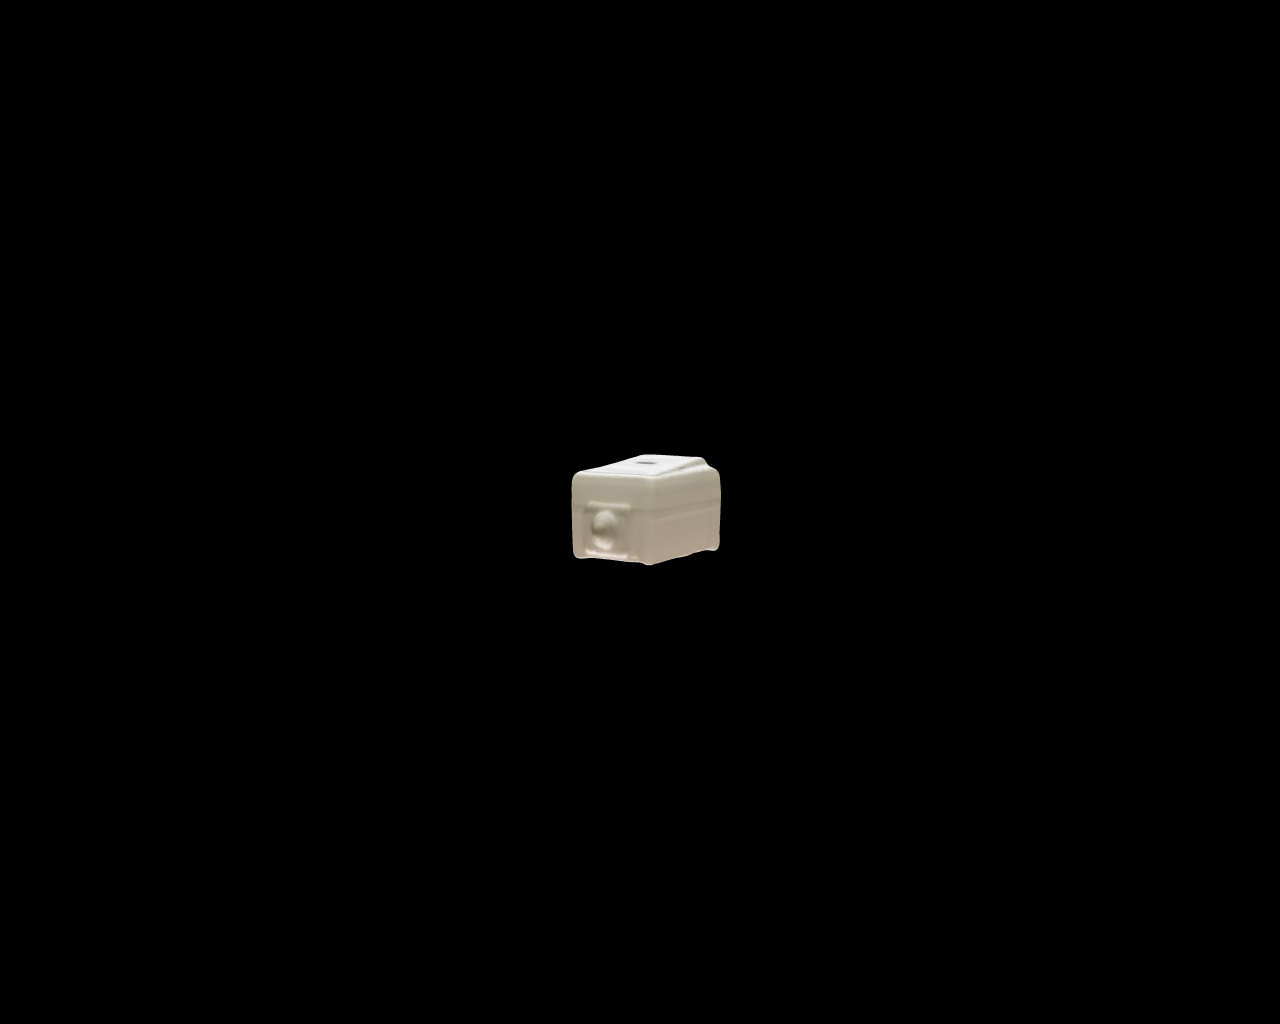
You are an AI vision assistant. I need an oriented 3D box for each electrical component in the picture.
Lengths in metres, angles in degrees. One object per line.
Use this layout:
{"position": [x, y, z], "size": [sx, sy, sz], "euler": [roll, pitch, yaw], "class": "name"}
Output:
{"position": [0.001, -0.003, 0.650], "size": [0.062, 0.061, 0.096], "euler": [5, 9, 35], "class": "electrical component"}
